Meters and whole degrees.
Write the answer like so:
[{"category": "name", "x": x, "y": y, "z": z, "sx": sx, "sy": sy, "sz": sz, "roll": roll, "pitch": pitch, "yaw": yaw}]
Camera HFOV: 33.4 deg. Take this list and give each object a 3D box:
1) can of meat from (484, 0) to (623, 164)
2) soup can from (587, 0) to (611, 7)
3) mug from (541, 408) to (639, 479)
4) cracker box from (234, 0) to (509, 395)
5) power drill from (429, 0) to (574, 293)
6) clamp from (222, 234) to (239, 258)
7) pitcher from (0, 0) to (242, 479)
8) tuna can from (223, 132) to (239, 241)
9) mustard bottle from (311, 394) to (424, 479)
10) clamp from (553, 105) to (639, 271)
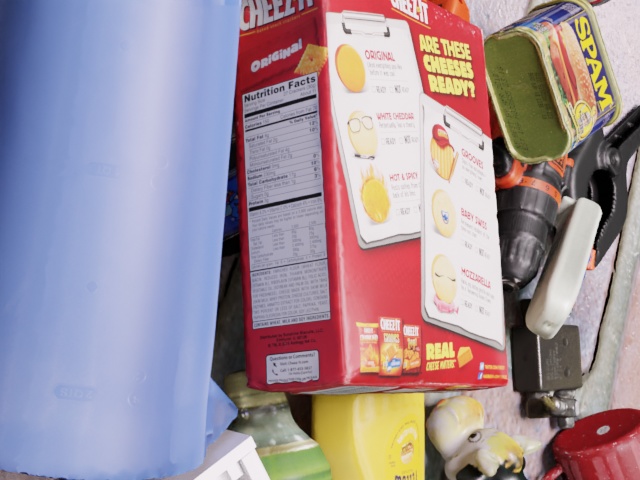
[{"category": "can of meat", "x": 0.163, "y": -0.113, "z": 0.760, "sx": 0.083, "sy": 0.058, "sz": 0.102, "roll": -33, "pitch": 107, "yaw": -44}, {"category": "soup can", "x": 0.214, "y": -0.253, "z": 0.897, "sx": 0.102, "sy": 0.069, "sz": 0.068, "roll": 35, "pitch": 61, "yaw": -34}, {"category": "mug", "x": 0.223, "y": 0.190, "z": 0.838, "sx": 0.117, "sy": 0.093, "sz": 0.081, "roll": -23, "pitch": 96, "yaw": -6}, {"category": "cracker box", "x": 0.029, "y": -0.025, "z": 0.573, "sx": 0.163, "sy": 0.072, "sz": 0.214, "roll": 10, "pitch": 73, "yaw": -52}, {"category": "power drill", "x": 0.118, "y": -0.077, "z": 0.790, "sx": 0.187, "sy": 0.057, "sz": 0.184, "roll": 38, "pitch": 56, "yaw": -37}, {"category": "clamp", "x": -0.004, "y": 0.001, "z": 0.674, "sx": 0.171, "sy": 0.039, "sz": 0.120, "roll": -48, "pitch": 133, "yaw": -38}, {"category": "pitcher", "x": -0.112, "y": -0.022, "z": 0.480, "sx": 0.149, "sy": 0.145, "sz": 0.243, "roll": 6, "pitch": 91, "yaw": -70}, {"category": "tuna can", "x": -0.055, "y": -0.029, "z": 0.596, "sx": 0.086, "sy": 0.086, "sz": 0.033, "roll": -44, "pitch": 115, "yaw": -38}, {"category": "mustard bottle", "x": 0.033, "y": 0.186, "z": 0.665, "sx": 0.096, "sy": 0.058, "sz": 0.191, "roll": 10, "pitch": 78, "yaw": -60}, {"category": "clamp", "x": 0.244, "y": -0.069, "z": 0.921, "sx": 0.164, "sy": 0.036, "sz": 0.210, "roll": 22, "pitch": 72, "yaw": -40}]
